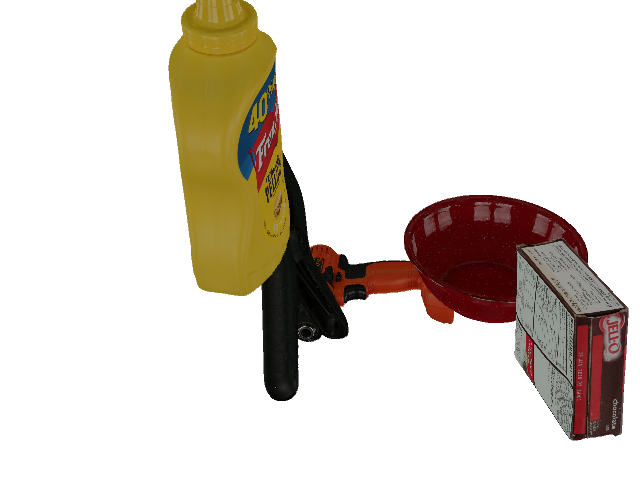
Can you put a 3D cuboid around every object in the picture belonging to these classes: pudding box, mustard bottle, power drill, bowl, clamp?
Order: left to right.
[{"bbox_3d":[-0.052,-0.065,0.620,0.058,0.192,0.096,9,44,12],"label":"mustard bottle"},{"bbox_3d":[-0.026,0.009,0.855,0.036,0.210,0.164,-11,2,18],"label":"clamp"},{"bbox_3d":[0.060,0.060,1.236,0.187,0.057,0.184,1,28,5],"label":"power drill"},{"bbox_3d":[0.153,0.024,0.953,0.162,0.055,0.162,1,36,-1],"label":"bowl"},{"bbox_3d":[0.160,0.061,0.691,0.039,0.090,0.113,-7,24,-9],"label":"pudding box"}]
